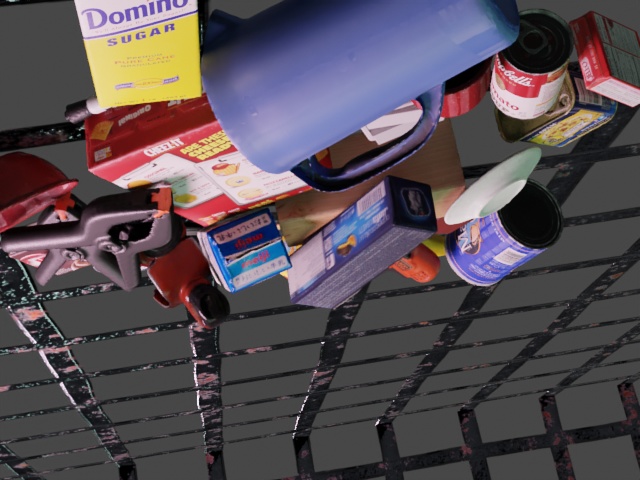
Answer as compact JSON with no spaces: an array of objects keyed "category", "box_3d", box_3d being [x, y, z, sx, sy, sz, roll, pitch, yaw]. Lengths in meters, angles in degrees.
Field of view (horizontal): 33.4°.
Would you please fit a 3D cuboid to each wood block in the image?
[{"category":"wood block","box_3d":[0.052,-0.064,1.195,0.206,0.091,0.090,-12,161,2]}]

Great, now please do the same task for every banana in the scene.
[{"category":"banana","box_3d":[0.144,-0.006,1.491,0.070,0.037,0.197,-12,161,11]}]

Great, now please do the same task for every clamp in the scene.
[{"category":"clamp","box_3d":[-0.223,-0.008,1.094,0.164,0.036,0.210,15,151,-29]},{"category":"clamp","box_3d":[-0.263,0.008,1.199,0.120,0.039,0.172,4,148,-8]}]

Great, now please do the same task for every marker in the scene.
[{"category":"marker","box_3d":[-0.184,-0.133,0.979,0.121,0.020,0.020,-18,160,21]}]

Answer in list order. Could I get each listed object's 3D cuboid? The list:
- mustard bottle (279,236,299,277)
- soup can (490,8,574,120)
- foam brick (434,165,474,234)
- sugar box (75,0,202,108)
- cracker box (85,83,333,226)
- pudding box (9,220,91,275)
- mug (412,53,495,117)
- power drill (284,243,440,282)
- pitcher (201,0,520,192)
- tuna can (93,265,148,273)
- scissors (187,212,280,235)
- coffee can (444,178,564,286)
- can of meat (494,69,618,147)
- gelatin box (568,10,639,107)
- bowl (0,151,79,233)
[{"category":"mustard bottle","box_3d":[-0.008,0.002,1.331,0.058,0.096,0.192,17,150,-20]},{"category":"soup can","box_3d":[0.200,-0.165,1.018,0.068,0.068,0.102,-11,161,0]},{"category":"foam brick","box_3d":[0.144,-0.051,1.299,0.051,0.078,0.053,0,158,-32]},{"category":"sugar box","box_3d":[-0.144,-0.169,0.859,0.093,0.048,0.176,-8,162,-7]},{"category":"cracker box","box_3d":[-0.104,-0.092,1.062,0.164,0.072,0.213,-18,159,21]},{"category":"pudding box","box_3d":[-0.299,0.002,1.272,0.114,0.039,0.090,-19,157,21]},{"category":"mug","box_3d":[0.100,-0.160,0.960,0.117,0.093,0.081,3,168,11]},{"category":"power drill","box_3d":[0.041,0.019,1.437,0.188,0.057,0.184,-19,138,39]},{"category":"pitcher","box_3d":[0.039,-0.150,0.873,0.243,0.145,0.149,-24,154,26]},{"category":"tuna can","box_3d":[-0.246,0.014,1.345,0.086,0.034,0.086,-9,161,-3]},{"category":"scissors","box_3d":[-0.121,-0.018,1.348,0.201,0.016,0.096,8,152,-43]},{"category":"coffee can","box_3d":[0.245,-0.009,1.433,0.102,0.103,0.140,-2,159,-24]},{"category":"can of meat","box_3d":[0.253,-0.140,1.137,0.083,0.057,0.102,3,158,-40]},{"category":"gelatin box","box_3d":[0.281,-0.174,1.029,0.089,0.073,0.030,8,154,-43]},{"category":"bowl","box_3d":[-0.323,-0.042,1.055,0.162,0.055,0.162,-29,-177,1]}]
